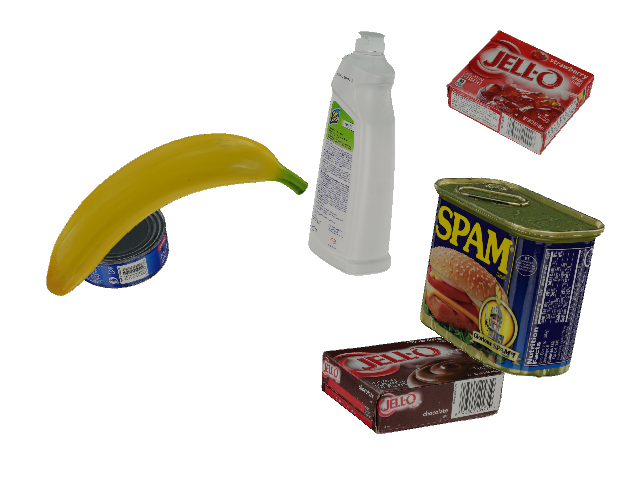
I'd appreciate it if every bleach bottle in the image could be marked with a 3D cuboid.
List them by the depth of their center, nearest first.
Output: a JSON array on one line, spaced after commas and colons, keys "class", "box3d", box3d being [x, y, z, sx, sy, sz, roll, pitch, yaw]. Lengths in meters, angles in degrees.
[{"class": "bleach bottle", "box3d": [0.044, -0.096, 1.151, 0.067, 0.251, 0.103, -7, 25, -34]}]

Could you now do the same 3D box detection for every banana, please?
[{"class": "banana", "box3d": [-0.111, -0.026, 0.732, 0.198, 0.069, 0.037, -22, 9, 7]}]

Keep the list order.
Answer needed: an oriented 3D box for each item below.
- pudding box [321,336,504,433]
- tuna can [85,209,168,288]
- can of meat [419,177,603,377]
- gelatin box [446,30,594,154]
[{"class": "pudding box", "box3d": [0.069, 0.109, 0.821, 0.113, 0.039, 0.090, -2, 15, -27]}, {"class": "tuna can", "box3d": [-0.176, 0.002, 0.931, 0.086, 0.034, 0.086, -1, 42, 1]}, {"class": "can of meat", "box3d": [0.101, 0.019, 0.592, 0.057, 0.084, 0.102, -3, 20, -28]}, {"class": "gelatin box", "box3d": [0.155, -0.117, 0.832, 0.089, 0.073, 0.030, 33, -26, 24]}]
